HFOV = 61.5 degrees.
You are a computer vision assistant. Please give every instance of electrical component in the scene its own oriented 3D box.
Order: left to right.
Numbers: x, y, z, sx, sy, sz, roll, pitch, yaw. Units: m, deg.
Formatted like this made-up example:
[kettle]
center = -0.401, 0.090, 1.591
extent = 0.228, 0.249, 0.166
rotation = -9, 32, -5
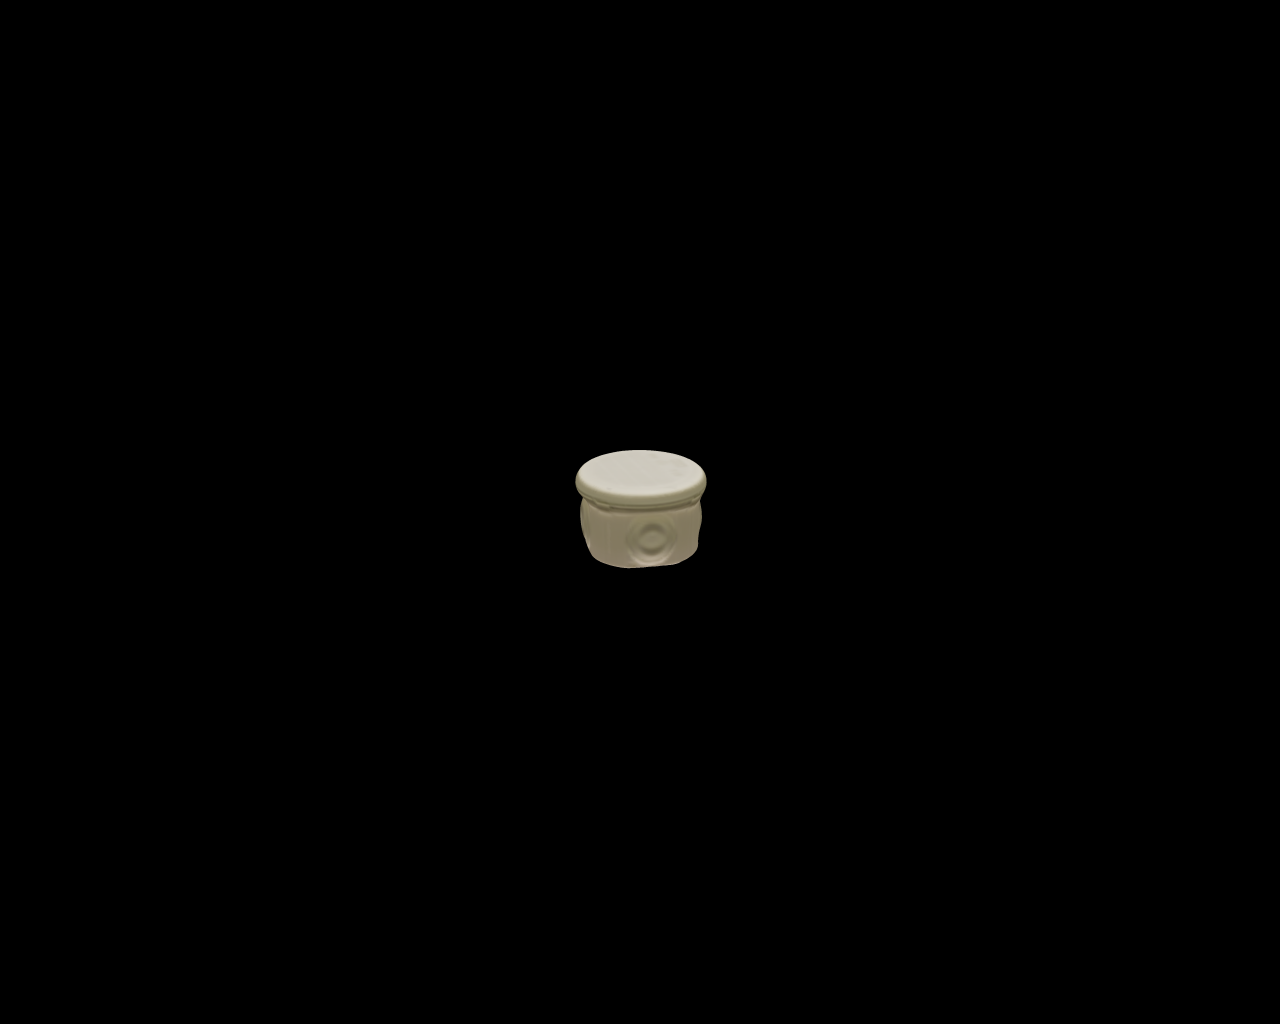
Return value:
[electrical component]
center = 0.001, -0.003, 0.650
extent = 0.080, 0.050, 0.080
rotation = 0, 23, 0
